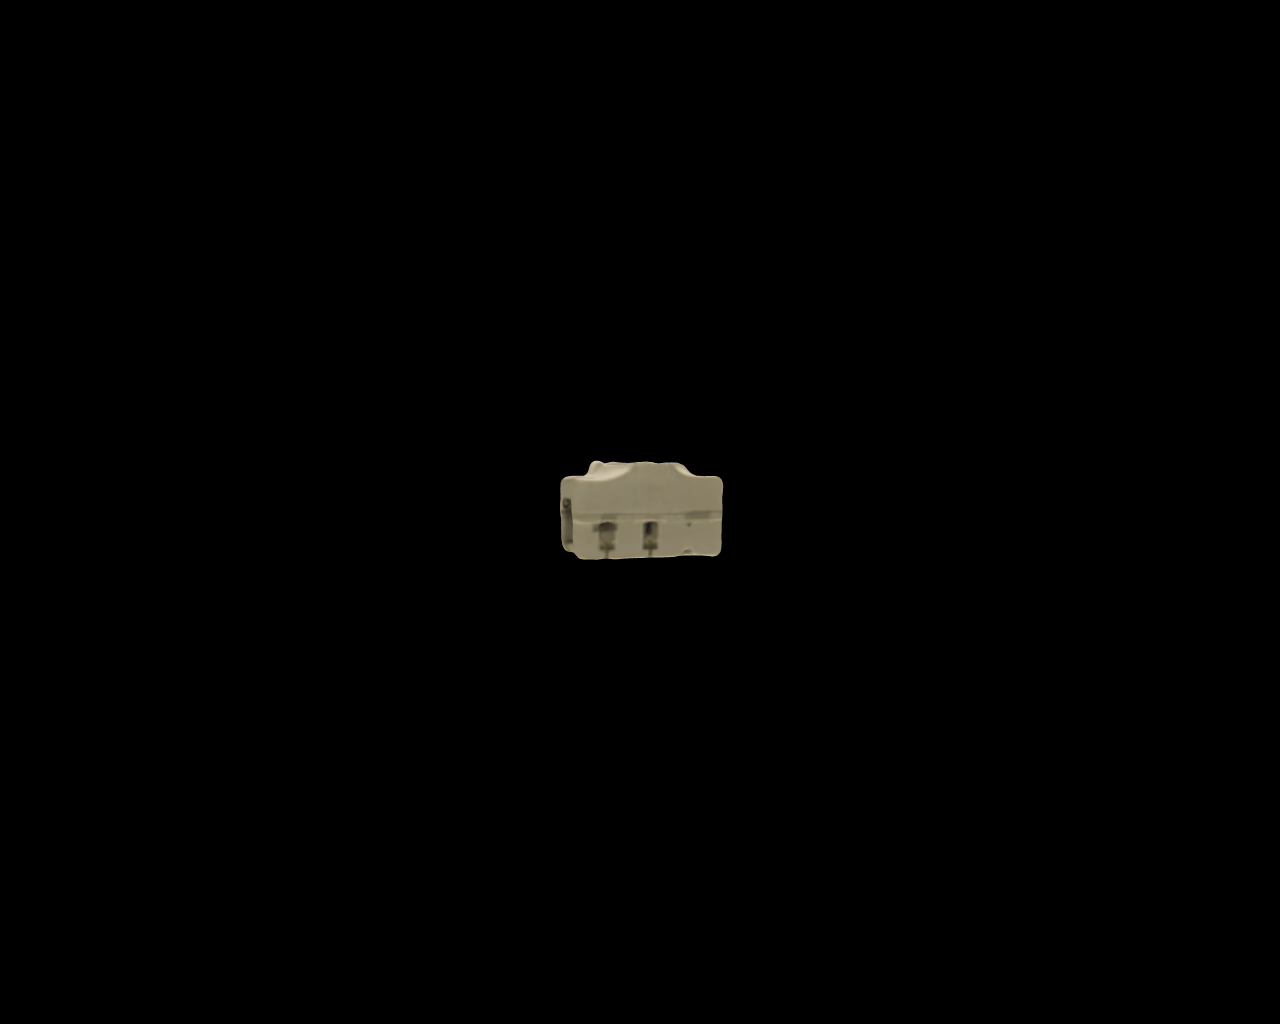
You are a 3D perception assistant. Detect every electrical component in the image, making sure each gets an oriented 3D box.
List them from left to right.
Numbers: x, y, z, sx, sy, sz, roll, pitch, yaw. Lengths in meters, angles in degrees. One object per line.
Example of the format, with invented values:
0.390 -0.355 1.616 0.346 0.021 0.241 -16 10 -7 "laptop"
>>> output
0.001 -0.003 0.650 0.089 0.055 0.050 -1 4 -15 "electrical component"
